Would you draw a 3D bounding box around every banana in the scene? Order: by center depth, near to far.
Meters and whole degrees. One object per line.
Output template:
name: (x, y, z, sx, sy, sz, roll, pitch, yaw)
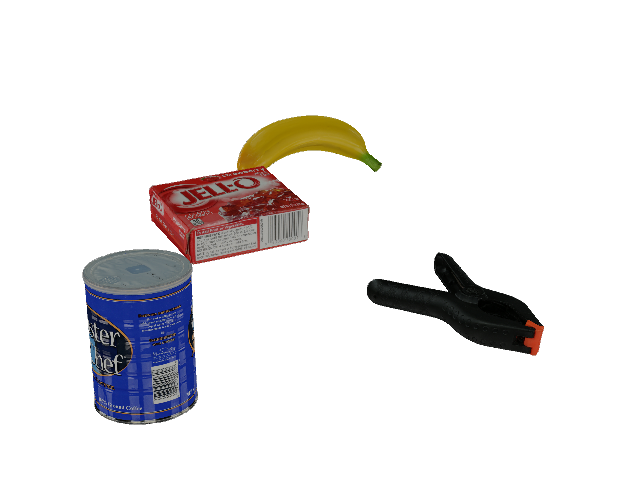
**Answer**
banana: (-0.018, -0.102, 1.128, 0.197, 0.037, 0.070, -7, 49, -41)

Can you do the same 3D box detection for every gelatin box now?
gelatin box: (-0.063, -0.019, 0.725, 0.089, 0.030, 0.073, -12, 30, -25)

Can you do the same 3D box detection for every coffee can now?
coffee can: (-0.172, 0.091, 1.030, 0.103, 0.140, 0.103, 0, 20, 0)

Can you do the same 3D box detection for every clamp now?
clamp: (0.144, 0.058, 1.031, 0.172, 0.039, 0.120, 24, 36, 28)
